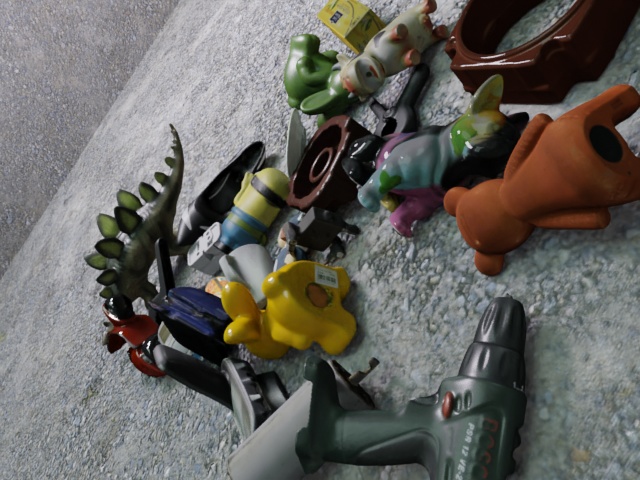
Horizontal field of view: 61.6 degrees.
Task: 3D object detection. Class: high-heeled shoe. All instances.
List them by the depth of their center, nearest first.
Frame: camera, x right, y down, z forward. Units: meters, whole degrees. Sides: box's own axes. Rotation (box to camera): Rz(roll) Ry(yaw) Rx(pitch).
[{"bbox_3d":[-0.188,-0.093,1.057,0.145,0.086,0.249,-41,15,52],"label":"high-heeled shoe"}]

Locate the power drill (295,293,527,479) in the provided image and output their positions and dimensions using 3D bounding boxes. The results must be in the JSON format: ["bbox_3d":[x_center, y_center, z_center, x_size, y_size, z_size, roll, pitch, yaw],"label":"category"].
[{"bbox_3d":[0.088,0.158,0.518,0.207,0.086,0.232,3,69,15],"label":"power drill"}]

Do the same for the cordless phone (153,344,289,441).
[{"bbox_3d":[-0.127,0.200,0.690,0.088,0.184,0.147,-49,35,3],"label":"cordless phone"}]

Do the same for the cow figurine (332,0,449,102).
[{"bbox_3d":[0.104,-0.295,0.855,0.195,0.085,0.127,-48,22,-29],"label":"cow figurine"}]

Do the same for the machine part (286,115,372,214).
[{"bbox_3d":[0.015,-0.114,0.857,0.179,0.056,0.179,-45,31,36],"label":"machine part"}]

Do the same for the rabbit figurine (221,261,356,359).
[{"bbox_3d":[-0.054,0.113,0.724,0.173,0.162,0.122,-47,45,44],"label":"rabbit figurine"}]

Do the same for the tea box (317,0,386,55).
[{"bbox_3d":[0.069,-0.390,0.996,0.068,0.098,0.170,-46,34,13],"label":"tea box"}]

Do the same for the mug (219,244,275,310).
[{"bbox_3d":[-0.105,0.064,0.847,0.081,0.109,0.107,-43,51,8],"label":"mug"}]

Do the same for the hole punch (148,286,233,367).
[{"bbox_3d":[-0.165,0.115,0.794,0.142,0.115,0.092,26,63,22],"label":"hole punch"}]

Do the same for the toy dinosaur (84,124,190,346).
[{"bbox_3d":[-0.362,-0.007,1.125,0.105,0.198,0.471,5,69,49],"label":"toy dinosaur"}]

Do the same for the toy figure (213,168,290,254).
[{"bbox_3d":[-0.116,-0.045,0.962,0.089,0.082,0.180,25,79,44],"label":"toy figure"}]

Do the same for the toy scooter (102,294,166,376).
[{"bbox_3d":[-0.343,0.193,1.000,0.135,0.184,0.075,-50,-7,39],"label":"toy scooter"}]

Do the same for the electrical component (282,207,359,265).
[{"bbox_3d":[-0.002,-0.003,0.781,0.078,0.102,0.045,-42,40,36],"label":"electrical component"}]

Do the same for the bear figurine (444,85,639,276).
[{"bbox_3d":[0.229,-0.048,0.544,0.120,0.132,0.195,64,154,15],"label":"bear figurine"}]

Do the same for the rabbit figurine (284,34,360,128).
[{"bbox_3d":[0.015,-0.286,0.970,0.170,0.121,0.159,19,82,39],"label":"rabbit figurine"}]

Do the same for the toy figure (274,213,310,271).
[{"bbox_3d":[-0.041,0.022,0.830,0.064,0.058,0.154,123,153,-47],"label":"toy figure"}]

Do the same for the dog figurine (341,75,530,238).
[{"bbox_3d":[0.148,-0.116,0.683,0.219,0.108,0.192,-40,35,16],"label":"dog figurine"}]

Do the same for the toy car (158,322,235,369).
[{"bbox_3d":[-0.218,0.165,0.899,0.109,0.103,0.162,-55,33,4],"label":"toy car"}]

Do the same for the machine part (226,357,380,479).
[{"bbox_3d":[-0.022,0.221,0.616,0.243,0.079,0.079,-44,35,-2],"label":"machine part"}]

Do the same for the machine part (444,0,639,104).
[{"bbox_3d":[0.272,-0.276,0.674,0.201,0.087,0.201,23,83,54],"label":"machine part"}]
